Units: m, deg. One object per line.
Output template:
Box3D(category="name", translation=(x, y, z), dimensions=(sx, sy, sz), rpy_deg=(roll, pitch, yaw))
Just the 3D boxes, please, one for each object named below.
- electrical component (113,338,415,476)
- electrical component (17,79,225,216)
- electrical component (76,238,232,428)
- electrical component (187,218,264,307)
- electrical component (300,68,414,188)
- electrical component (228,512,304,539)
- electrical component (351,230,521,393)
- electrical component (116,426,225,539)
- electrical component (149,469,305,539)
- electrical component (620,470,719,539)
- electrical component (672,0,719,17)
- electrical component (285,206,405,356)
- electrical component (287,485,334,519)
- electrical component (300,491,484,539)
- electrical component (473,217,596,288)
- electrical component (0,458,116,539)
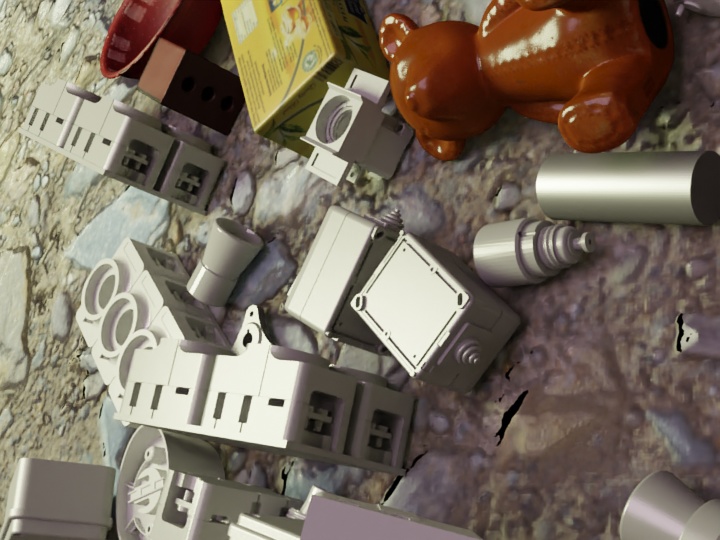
Box3D(category="electrical component", translation=(-0.066, 0.090, 0.729), dimensions=(0.186, 0.105, 0.060), rpy_deg=(-1, 73, 46))
Box3D(category="electrical component", translation=(-0.215, -0.115, 0.969), dimensions=(0.186, 0.105, 0.060), rpy_deg=(25, 92, 48))
Box3D(category="electrical component", translation=(-0.175, 0.053, 0.889), dimensions=(0.089, 0.062, 0.150), rpy_deg=(-54, 44, 15))
Box3D(category="electrical component", translation=(-0.111, -0.004, 0.864), dimensions=(0.044, 0.044, 0.065), rpy_deg=(46, 112, 45))
Box3D(category="electrical component", translation=(0.000, -0.098, 0.771), dimensions=(0.042, 0.064, 0.081), rpy_deg=(33, 98, 46))
Box3D(category="electrical component", translation=(-0.009, 0.185, 0.629), dimensions=(0.109, 0.109, 0.056), rpy_deg=(6, 81, 47))
Box3D(category="electrical component", translation=(0.052, 0.031, 0.666), dimensions=(0.061, 0.061, 0.096), rpy_deg=(-55, 43, 13))
Box3D(category="electrical component", translation=(-0.150, 0.168, 0.812), dimensions=(0.099, 0.064, 0.099), rpy_deg=(-20, 60, 39))
Box3D(category="electrical component", translation=(-0.090, 0.174, 0.730), dimensions=(0.050, 0.089, 0.055), rpy_deg=(6, 78, 47))
Box3D(category="electrical component", translation=(0.162, 0.129, 0.524), dimensions=(0.055, 0.045, 0.045), rpy_deg=(25, 92, 48))
Box3D(category="electrical component", translation=(0.205, -0.182, 0.614), dimensions=(0.040, 0.040, 0.078), rpy_deg=(29, 95, 48))
Box3D(category="electrical component", translation=(0.000, 0.000, 0.732), dimensions=(0.061, 0.062, 0.096), rpy_deg=(28, 94, 48))
Box3D(category="electrical component", translation=(-0.035, 0.174, 0.709), dimensions=(0.048, 0.048, 0.062), rpy_deg=(13, 76, 48))
Box3D(category="electrical component", translation=(0.053, 0.183, 0.523), dimensions=(0.060, 0.186, 0.105), rpy_deg=(100, -175, -82))
Box3D(category="electrical component", translation=(0.105, -0.012, 0.645), dimensions=(0.078, 0.040, 0.040), rpy_deg=(-8, 68, 43))
Box3D(category="electrical component", translation=(-0.244, 0.196, 0.863), dimensions=(0.113, 0.078, 0.057), rpy_deg=(131, 144, -57))
